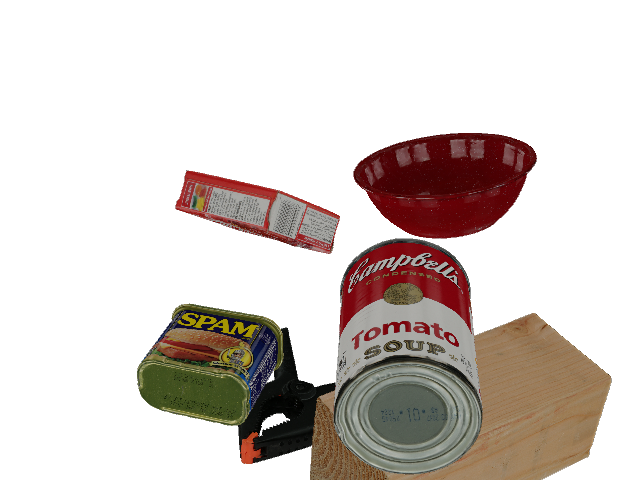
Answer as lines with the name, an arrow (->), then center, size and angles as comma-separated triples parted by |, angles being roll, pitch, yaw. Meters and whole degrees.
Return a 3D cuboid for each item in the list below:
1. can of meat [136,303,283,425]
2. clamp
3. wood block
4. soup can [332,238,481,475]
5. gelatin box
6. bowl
can of meat -> -0.092, 0.103, 0.889 | 0.102, 0.057, 0.083 | 9, 31, 14
clamp -> -0.011, 0.163, 1.087 | 0.165, 0.036, 0.209 | 13, 29, 19
wood block -> 0.104, 0.141, 0.798 | 0.205, 0.090, 0.091 | -17, 40, -29
soup can -> 0.041, 0.054, 0.512 | 0.068, 0.068, 0.102 | 0, 31, 4
gelatin box -> -0.039, -0.018, 0.702 | 0.073, 0.030, 0.089 | 14, -3, 29
bowl -> 0.113, -0.045, 0.951 | 0.162, 0.055, 0.162 | -8, 23, 3
